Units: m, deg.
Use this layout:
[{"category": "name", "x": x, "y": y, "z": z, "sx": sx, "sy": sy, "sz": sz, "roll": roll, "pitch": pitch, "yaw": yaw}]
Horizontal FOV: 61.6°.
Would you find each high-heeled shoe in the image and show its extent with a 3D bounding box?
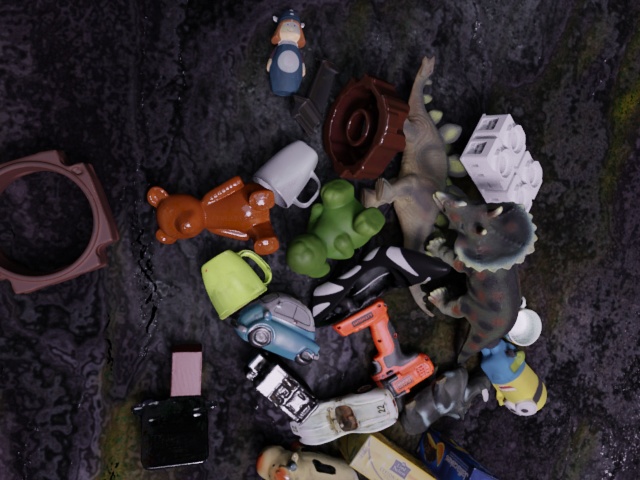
[{"category": "high-heeled shoe", "x": 0.093, "y": 0.091, "z": 0.920, "sx": 0.086, "sy": 0.249, "sz": 0.145, "roll": 43, "pitch": 57, "yaw": -42}]

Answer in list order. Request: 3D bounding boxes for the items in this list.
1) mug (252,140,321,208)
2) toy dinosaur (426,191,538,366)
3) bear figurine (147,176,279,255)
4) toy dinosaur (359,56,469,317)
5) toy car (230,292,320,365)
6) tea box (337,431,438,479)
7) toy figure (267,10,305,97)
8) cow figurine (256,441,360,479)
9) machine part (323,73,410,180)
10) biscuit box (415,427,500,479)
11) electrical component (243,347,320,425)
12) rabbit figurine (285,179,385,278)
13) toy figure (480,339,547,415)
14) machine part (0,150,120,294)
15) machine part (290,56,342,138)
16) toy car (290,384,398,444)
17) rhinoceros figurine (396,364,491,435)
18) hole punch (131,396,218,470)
[{"category": "mug", "x": -0.044, "y": -0.114, "z": 0.935, "sx": 0.110, "sy": 0.080, "sz": 0.107, "roll": 35, "pitch": 78, "yaw": 15}, {"category": "toy dinosaur", "x": 0.283, "y": 0.083, "z": 0.921, "sx": 0.131, "sy": 0.192, "sz": 0.404, "roll": -21, "pitch": 113, "yaw": -15}, {"category": "bear figurine", "x": -0.178, "y": -0.039, "z": 0.888, "sx": 0.196, "sy": 0.132, "sz": 0.120, "roll": -8, "pitch": 116, "yaw": -17}, {"category": "toy dinosaur", "x": 0.181, "y": -0.091, "z": 0.982, "sx": 0.198, "sy": 0.105, "sz": 0.470, "roll": 4, "pitch": 99, "yaw": -17}, {"category": "toy car", "x": -0.066, "y": 0.144, "z": 0.929, "sx": 0.161, "sy": 0.109, "sz": 0.103, "roll": 25, "pitch": 85, "yaw": -14}, {"category": "tea box", "x": 0.124, "y": 0.409, "z": 0.986, "sx": 0.169, "sy": 0.098, "sz": 0.068, "roll": 37, "pitch": 85, "yaw": -13}, {"category": "toy figure", "x": -0.055, "y": -0.332, "z": 0.944, "sx": 0.064, "sy": 0.058, "sz": 0.154, "roll": 5, "pitch": 89, "yaw": -41}, {"category": "cow figurine", "x": -0.021, "y": 0.409, "z": 0.939, "sx": 0.195, "sy": 0.127, "sz": 0.085, "roll": 22, "pitch": 84, "yaw": -15}, {"category": "machine part", "x": 0.075, "y": -0.190, "z": 0.918, "sx": 0.056, "sy": 0.179, "sz": 0.179, "roll": 6, "pitch": 91, "yaw": -35}, {"category": "biscuit box", "x": 0.241, "y": 0.403, "z": 0.958, "sx": 0.059, "sy": 0.203, "sz": 0.063, "roll": 28, "pitch": 85, "yaw": -11}, {"category": "electrical component", "x": -0.072, "y": 0.244, "z": 0.928, "sx": 0.134, "sy": 0.115, "sz": 0.058, "roll": 45, "pitch": 80, "yaw": -12}, {"category": "rabbit figurine", "x": -0.002, "y": -0.003, "z": 0.917, "sx": 0.170, "sy": 0.159, "sz": 0.121, "roll": -37, "pitch": 83, "yaw": -34}, {"category": "toy figure", "x": 0.375, "y": 0.259, "z": 1.048, "sx": 0.089, "sy": 0.082, "sz": 0.180, "roll": -35, "pitch": 96, "yaw": -12}, {"category": "machine part", "x": -0.441, "y": -0.029, "z": 0.851, "sx": 0.201, "sy": 0.087, "sz": 0.201, "roll": -20, "pitch": 95, "yaw": -11}, {"category": "machine part", "x": -0.008, "y": -0.259, "z": 0.953, "sx": 0.084, "sy": 0.039, "sz": 0.139, "roll": 39, "pitch": 70, "yaw": -52}, {"category": "toy car", "x": 0.038, "y": 0.312, "z": 0.954, "sx": 0.202, "sy": 0.056, "sz": 0.073, "roll": -19, "pitch": 96, "yaw": 17}, {"category": "rhinoceros figurine", "x": 0.236, "y": 0.301, "z": 1.020, "sx": 0.190, "sy": 0.073, "sz": 0.112, "roll": -27, "pitch": 96, "yaw": -10}, {"category": "hole punch", "x": -0.245, "y": 0.330, "z": 0.916, "sx": 0.142, "sy": 0.092, "sz": 0.116, "roll": -2, "pitch": 63, "yaw": -10}]
